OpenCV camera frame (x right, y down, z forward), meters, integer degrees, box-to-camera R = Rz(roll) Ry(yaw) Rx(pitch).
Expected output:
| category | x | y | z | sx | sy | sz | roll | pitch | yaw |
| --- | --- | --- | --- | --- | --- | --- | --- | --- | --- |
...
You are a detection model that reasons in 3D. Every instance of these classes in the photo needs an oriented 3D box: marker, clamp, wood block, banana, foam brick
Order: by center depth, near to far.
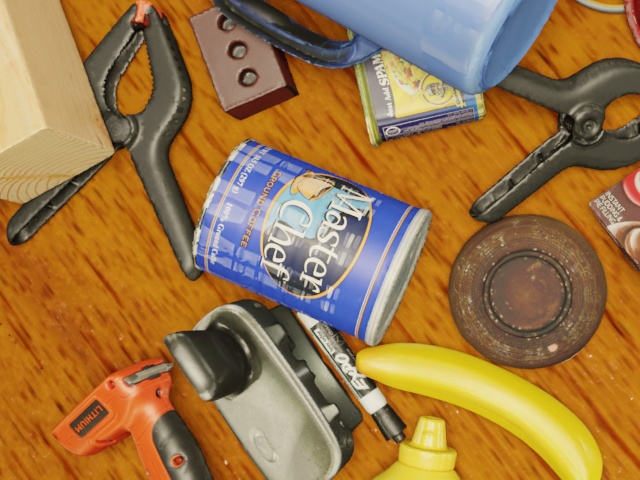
| category | x | y | z | sx | sy | sz | roll | pitch | yaw |
| --- | --- | --- | --- | --- | --- | --- | --- | --- | --- |
| clamp | 0.174 | -0.072 | 0.740 | 0.171 | 0.039 | 0.120 | -2 | 118 | -7 |
| banana | 0.121 | 0.118 | 0.749 | 0.198 | 0.069 | 0.037 | 31 | 126 | 15 |
| marker | 0.025 | 0.098 | 0.788 | 0.020 | 0.020 | 0.121 | -37 | 82 | 8 |
| wood block | -0.242 | -0.143 | 0.788 | 0.090 | 0.090 | 0.206 | -26 | 75 | 16 |
| foam brick | -0.056 | -0.136 | 0.792 | 0.053 | 0.051 | 0.078 | -22 | 85 | 9 |
| clamp | -0.140 | -0.074 | 0.813 | 0.165 | 0.036 | 0.210 | 17 | 91 | 14 |

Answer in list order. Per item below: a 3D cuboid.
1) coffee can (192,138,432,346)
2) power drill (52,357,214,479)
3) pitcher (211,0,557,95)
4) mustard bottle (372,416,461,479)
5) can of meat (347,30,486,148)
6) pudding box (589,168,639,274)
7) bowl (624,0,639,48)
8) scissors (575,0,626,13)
| category | x | y | z | sx | sy | sz | roll | pitch | yaw |
| --- | --- | --- | --- | --- | --- | --- | --- | --- | --- |
| coffee can | -0.005 | 0.001 | 0.754 | 0.140 | 0.102 | 0.103 | 23 | 93 | 10 |
| power drill | -0.117 | 0.195 | 0.779 | 0.185 | 0.057 | 0.188 | -43 | 76 | 31 |
| pitcher | 0.025 | -0.188 | 0.679 | 0.243 | 0.149 | 0.145 | 35 | 85 | 16 |
| mustard bottle | 0.067 | 0.221 | 0.758 | 0.096 | 0.058 | 0.191 | 8 | 90 | 12 |
| can of meat | 0.068 | -0.126 | 0.767 | 0.084 | 0.057 | 0.102 | -12 | 87 | 8 |
| pudding box | 0.250 | -0.007 | 0.716 | 0.090 | 0.039 | 0.113 | -36 | 54 | 9 |
| bowl | 0.281 | -0.164 | 0.698 | 0.162 | 0.055 | 0.162 | 7 | 113 | 16 |
| scissors | 0.268 | -0.182 | 0.751 | 0.202 | 0.016 | 0.096 | 18 | 92 | 10 |
